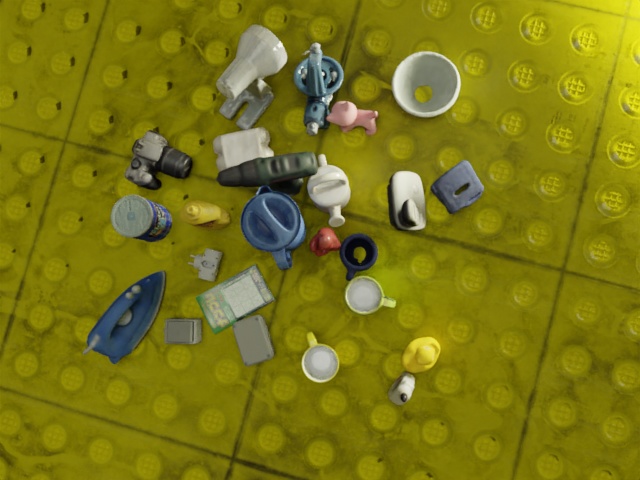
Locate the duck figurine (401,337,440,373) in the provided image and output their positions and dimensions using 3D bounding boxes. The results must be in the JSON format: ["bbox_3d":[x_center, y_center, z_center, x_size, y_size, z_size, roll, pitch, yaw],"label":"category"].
[{"bbox_3d":[0.245,0.280,1.376,0.104,0.086,0.077,-36,83,1],"label":"duck figurine"}]

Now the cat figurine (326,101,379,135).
[{"bbox_3d":[0.082,-0.311,1.422,0.127,0.118,0.067,4,85,5],"label":"cat figurine"}]

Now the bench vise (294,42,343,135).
[{"bbox_3d":[0.002,-0.368,1.382,0.121,0.220,0.207,-11,84,4],"label":"bench vise"}]

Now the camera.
[{"bbox_3d":[-0.407,-0.194,1.457,0.136,0.101,0.143,22,87,6],"label":"camera"}]

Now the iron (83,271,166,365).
[{"bbox_3d":[-0.482,0.180,1.411,0.118,0.141,0.258,34,88,7],"label":"iron"}]

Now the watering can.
[{"bbox_3d":[0.024,-0.121,1.372,0.101,0.194,0.173,-36,83,1],"label":"watering can"}]

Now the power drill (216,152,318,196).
[{"bbox_3d":[-0.115,-0.152,1.378,0.229,0.208,0.075,-14,84,3],"label":"power drill"}]

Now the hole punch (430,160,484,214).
[{"bbox_3d":[0.340,-0.128,1.401,0.108,0.091,0.101,-37,83,1],"label":"hole punch"}]

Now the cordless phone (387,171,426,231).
[{"bbox_3d":[0.210,-0.098,1.361,0.094,0.185,0.148,-9,84,4],"label":"cordless phone"}]

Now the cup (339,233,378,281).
[{"bbox_3d":[0.091,0.046,1.403,0.091,0.095,0.118,19,87,6],"label":"cup"}]

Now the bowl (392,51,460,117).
[{"bbox_3d":[0.262,-0.380,1.436,0.167,0.075,0.167,0,85,4],"label":"bowl"}]

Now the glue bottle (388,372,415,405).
[{"bbox_3d":[0.192,0.353,1.330,0.037,0.173,0.078,33,88,7],"label":"glue bottle"}]

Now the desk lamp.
[{"bbox_3d":[-0.171,-0.393,1.400,0.118,0.213,0.203,35,89,7],"label":"desk lamp"}]

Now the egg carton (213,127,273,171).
[{"bbox_3d":[-0.195,-0.225,1.460,0.150,0.069,0.107,-12,84,3],"label":"egg carton"}]

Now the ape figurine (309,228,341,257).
[{"bbox_3d":[0.013,0.005,1.414,0.077,0.092,0.076,15,86,6],"label":"ape figurine"}]
